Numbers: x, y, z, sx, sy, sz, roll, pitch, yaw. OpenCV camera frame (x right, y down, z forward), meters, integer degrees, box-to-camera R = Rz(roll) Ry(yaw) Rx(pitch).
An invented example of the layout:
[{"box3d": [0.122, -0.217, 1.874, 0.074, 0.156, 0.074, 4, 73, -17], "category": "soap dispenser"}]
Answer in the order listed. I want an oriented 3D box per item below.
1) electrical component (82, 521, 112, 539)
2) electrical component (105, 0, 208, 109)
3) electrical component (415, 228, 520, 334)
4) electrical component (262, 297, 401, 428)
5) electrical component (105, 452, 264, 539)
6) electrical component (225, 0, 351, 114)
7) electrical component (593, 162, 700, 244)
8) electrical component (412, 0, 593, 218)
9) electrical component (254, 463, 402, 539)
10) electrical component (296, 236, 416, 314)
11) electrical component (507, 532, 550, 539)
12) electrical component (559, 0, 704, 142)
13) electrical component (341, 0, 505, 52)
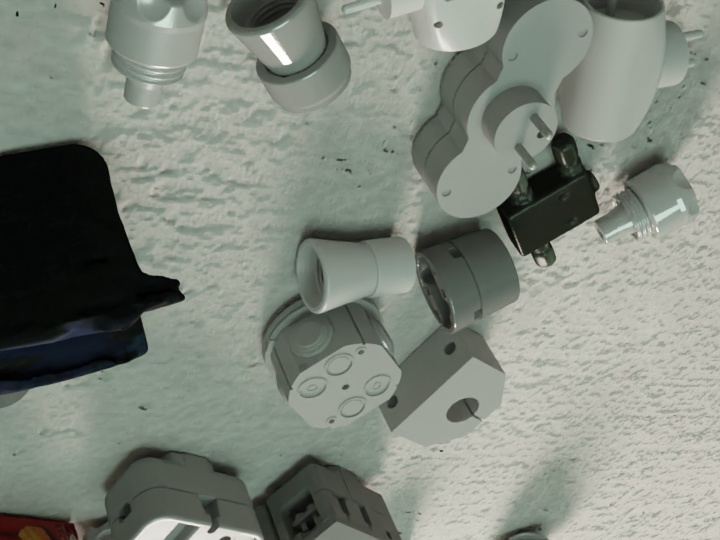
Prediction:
[{"box3d": [-0.173, 0.206, 0.742, 0.043, 0.043, 0.062, -5, 134, -22], "category": "electrical component"}, {"box3d": [-0.095, -0.104, 0.493, 0.043, 0.043, 0.062, -1, 132, -26], "category": "electrical component"}, {"box3d": [0.067, 0.005, 0.667, 0.047, 0.055, 0.055, -22, 136, -11], "category": "electrical component"}, {"box3d": [-0.017, 0.056, 0.674, 0.080, 0.051, 0.080, -14, 135, -14], "category": "electrical component"}, {"box3d": [-0.118, 0.163, 0.717, 0.095, 0.059, 0.053, 23, 117, -39], "category": "electrical component"}, {"box3d": [-0.033, -0.109, 0.518, 0.045, 0.045, 0.055, -30, 137, 2], "category": "electrical component"}, {"box3d": [0.181, -0.039, 0.690, 0.062, 0.043, 0.043, -29, 136, 3], "category": "electrical component"}, {"box3d": [0.081, -0.083, 0.576, 0.052, 0.073, 0.138, 4, 128, -29], "category": "electrical component"}, {"box3d": [-0.054, 0.216, 0.797, 0.150, 0.061, 0.089, -41, 135, 14], "category": "electrical component"}, {"box3d": [0.000, 0.000, 0.639, 0.065, 0.044, 0.044, -8, 133, -27], "category": "electrical component"}, {"box3d": [0.148, 0.268, 0.948, 0.078, 0.058, 0.057, -14, 138, -13], "category": "electrical component"}, {"box3d": [0.156, -0.119, 0.602, 0.079, 0.044, 0.077, -12, 134, -16], "category": "electrical component"}, {"box3d": [0.027, -0.144, 0.516, 0.079, 0.043, 0.077, -19, 136, -9], "category": "electrical component"}]
